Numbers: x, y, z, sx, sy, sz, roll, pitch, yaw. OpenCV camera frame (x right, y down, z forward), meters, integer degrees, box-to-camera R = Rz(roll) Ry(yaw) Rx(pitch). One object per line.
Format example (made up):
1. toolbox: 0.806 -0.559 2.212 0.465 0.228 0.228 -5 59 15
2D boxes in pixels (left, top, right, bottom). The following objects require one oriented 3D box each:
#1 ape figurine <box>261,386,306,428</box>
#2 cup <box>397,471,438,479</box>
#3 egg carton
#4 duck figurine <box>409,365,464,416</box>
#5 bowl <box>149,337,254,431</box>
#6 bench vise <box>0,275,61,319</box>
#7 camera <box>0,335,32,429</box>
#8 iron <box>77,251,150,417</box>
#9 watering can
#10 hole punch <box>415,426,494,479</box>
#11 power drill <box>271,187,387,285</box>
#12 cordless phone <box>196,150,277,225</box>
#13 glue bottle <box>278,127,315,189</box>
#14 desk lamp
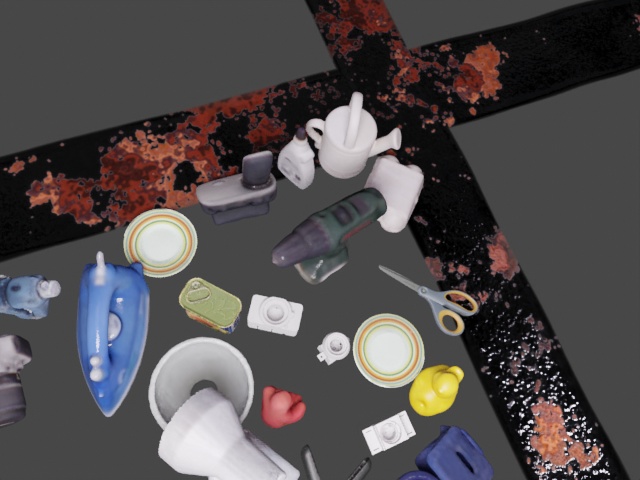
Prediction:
1. ape figurine: -0.064 0.272 0.945 0.076 0.092 0.077 -40 79 -18
2. cup: 0.137 0.425 0.915 0.118 0.095 0.091 -30 77 -16
3. egg carton: 0.138 -0.091 1.114 0.107 0.069 0.150 23 69 1
4. duck figurine: 0.206 0.257 0.989 0.105 0.086 0.077 -38 79 -18
5. bowl: -0.192 0.249 0.946 0.167 0.074 0.167 2 70 -7
6. bench vise: -0.529 0.063 0.891 0.208 0.219 0.121 -20 74 -14
7. camera: -0.528 0.229 0.895 0.143 0.101 0.137 -19 74 -14
8. iron: -0.347 0.149 0.926 0.119 0.141 0.258 -2 70 -8
9. watering can: 0.064 -0.203 1.079 0.173 0.194 0.101 -9 71 -10
10. hole punch: 0.227 0.371 0.948 0.101 0.091 0.108 -37 79 -18
11. power drill: 0.009 0.004 0.989 0.230 0.208 0.075 -36 78 -17
12. cordless phone: -0.149 -0.108 1.021 0.148 0.185 0.094 -19 73 -13
13. glue bottle: -0.040 -0.160 1.061 0.078 0.173 0.037 44 71 9
14. desk lamp: -0.125 0.325 0.853 0.203 0.213 0.118 35 70 6
